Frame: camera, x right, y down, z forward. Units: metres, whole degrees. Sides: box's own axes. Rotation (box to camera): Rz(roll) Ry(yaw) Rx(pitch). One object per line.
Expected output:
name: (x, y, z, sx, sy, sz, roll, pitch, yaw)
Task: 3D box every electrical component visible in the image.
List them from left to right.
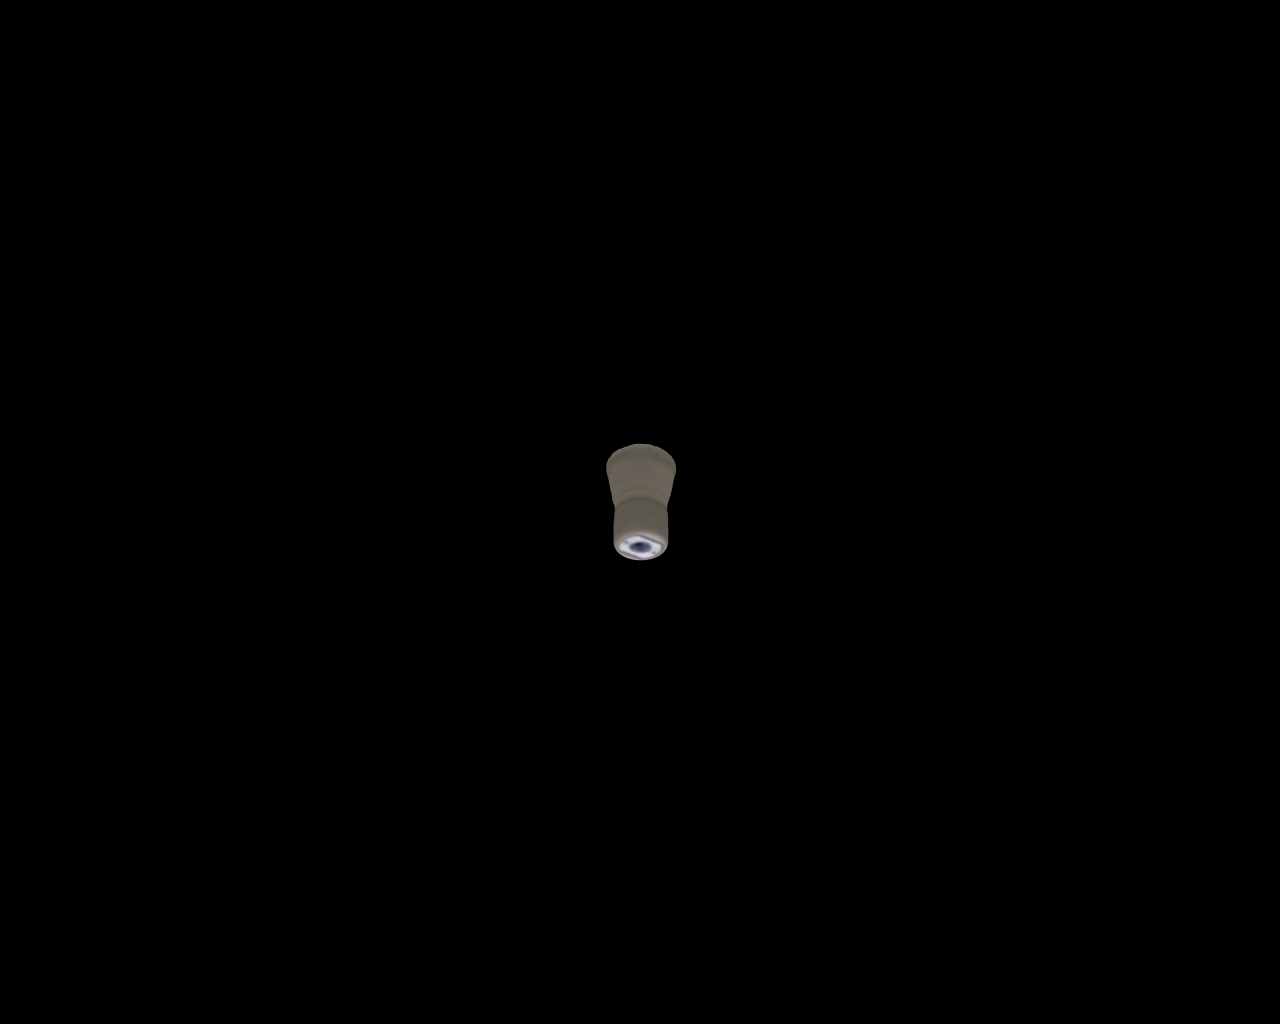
electrical component: (0.001, -0.003, 0.650, 0.044, 0.065, 0.044, 0, -36, 0)
